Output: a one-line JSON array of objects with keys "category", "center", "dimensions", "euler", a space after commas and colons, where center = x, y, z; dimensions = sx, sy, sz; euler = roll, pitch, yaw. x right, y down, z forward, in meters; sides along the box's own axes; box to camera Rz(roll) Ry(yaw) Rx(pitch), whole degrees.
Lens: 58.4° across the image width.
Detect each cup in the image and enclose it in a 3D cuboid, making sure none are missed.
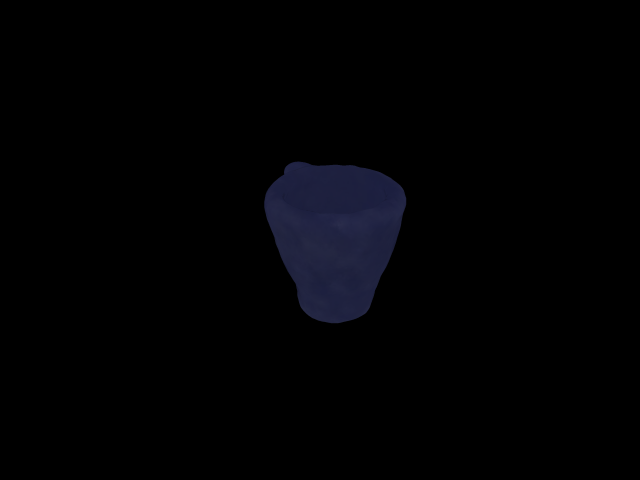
[{"category": "cup", "center": [0.004, 0.001, 0.400], "dimensions": [0.092, 0.095, 0.117], "euler": [-14, 32, -23]}]
